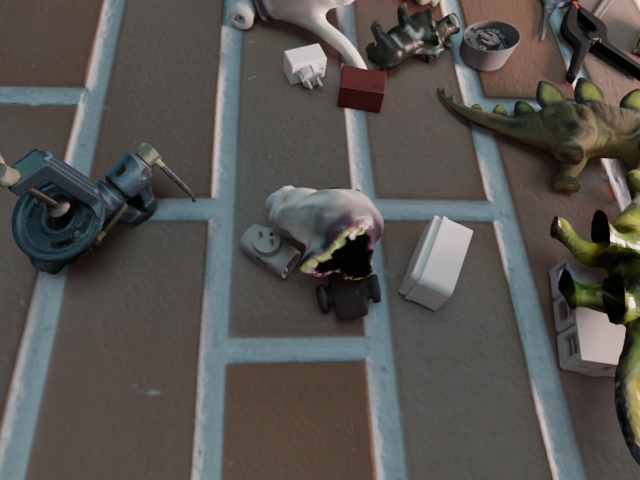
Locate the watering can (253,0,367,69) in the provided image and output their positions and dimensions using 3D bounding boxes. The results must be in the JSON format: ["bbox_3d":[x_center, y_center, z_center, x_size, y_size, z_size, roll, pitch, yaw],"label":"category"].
[{"bbox_3d":[-0.021,-0.443,0.924,0.224,0.344,0.105,-2,13,29],"label":"watering can"}]

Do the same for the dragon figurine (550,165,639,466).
[{"bbox_3d":[0.438,0.068,0.653,0.242,0.419,0.120,7,-27,-11],"label":"dragon figurine"}]

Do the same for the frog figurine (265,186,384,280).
[{"bbox_3d":[0.002,-0.034,0.676,0.138,0.120,0.162,-9,47,-28],"label":"frog figurine"}]
